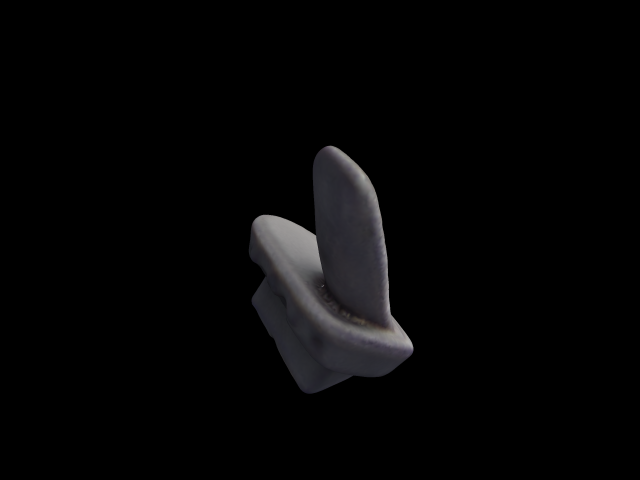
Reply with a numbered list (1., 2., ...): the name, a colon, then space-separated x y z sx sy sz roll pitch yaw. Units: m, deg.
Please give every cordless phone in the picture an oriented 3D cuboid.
1. cordless phone: 0.004 0.001 0.400 0.094 0.185 0.147 -22 45 -23
